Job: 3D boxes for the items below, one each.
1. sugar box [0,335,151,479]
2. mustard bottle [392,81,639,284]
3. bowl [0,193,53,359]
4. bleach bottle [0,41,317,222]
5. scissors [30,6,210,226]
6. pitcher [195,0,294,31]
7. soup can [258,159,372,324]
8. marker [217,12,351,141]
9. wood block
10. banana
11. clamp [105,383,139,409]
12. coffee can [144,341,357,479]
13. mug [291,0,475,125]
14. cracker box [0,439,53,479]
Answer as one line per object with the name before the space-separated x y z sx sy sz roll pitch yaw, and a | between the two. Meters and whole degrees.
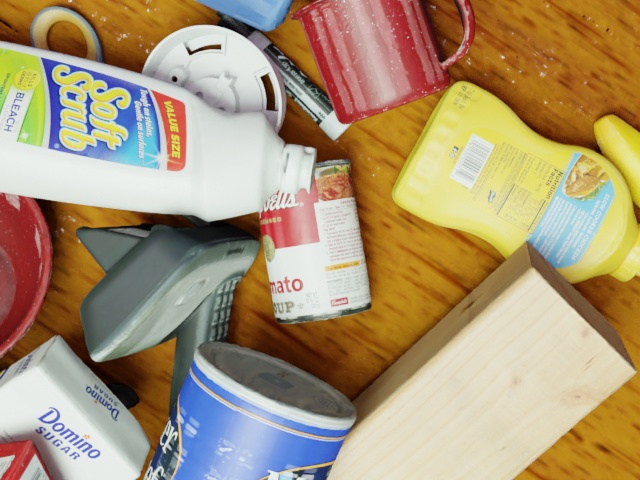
sugar box | -0.198 0.140 0.651 0.176 0.048 0.093 -33 107 16
mustard bottle | 0.153 -0.024 0.731 0.191 0.058 0.096 28 91 -2
bowl | -0.253 0.025 0.706 0.162 0.055 0.162 0 70 -1
bleach bottle | -0.126 -0.069 0.676 0.251 0.068 0.102 9 62 4
scissors | -0.139 -0.089 0.742 0.201 0.016 0.096 27 89 -2
pitcher | -0.109 -0.244 0.695 0.242 0.145 0.149 27 101 -6
soup can | -0.005 0.001 0.721 0.068 0.068 0.102 -9 91 -2
marker | -0.026 -0.118 0.744 0.121 0.020 0.020 45 89 -2
wood block | 0.090 0.109 0.690 0.090 0.090 0.206 45 104 -2
banana | 0.277 -0.024 0.748 0.197 0.037 0.069 20 72 -3
clamp | -0.206 0.125 0.702 0.171 0.039 0.120 26 89 -10
coffee can | -0.052 0.145 0.635 0.103 0.103 0.140 23 96 -2
mug | 0.048 -0.131 0.707 0.117 0.093 0.081 -18 97 24
cracker box | -0.237 0.212 0.620 0.214 0.072 0.164 -11 115 17
